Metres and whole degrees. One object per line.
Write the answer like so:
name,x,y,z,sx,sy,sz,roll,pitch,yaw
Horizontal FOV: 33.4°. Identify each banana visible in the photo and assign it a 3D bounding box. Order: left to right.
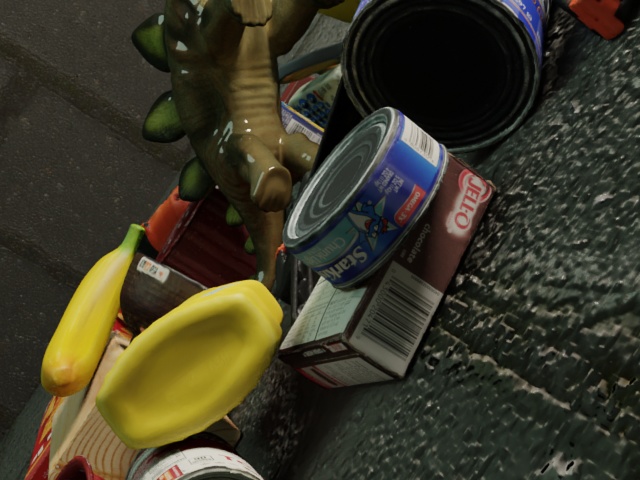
banana,-0.168,0.060,0.761,0.197,0.037,0.070,-82,10,-59

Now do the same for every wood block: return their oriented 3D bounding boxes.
wood block,-0.132,0.134,0.762,0.090,0.090,0.206,-57,12,-6

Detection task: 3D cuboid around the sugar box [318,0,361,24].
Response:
sugar box,0.022,-0.239,0.930,0.093,0.176,0.048,-47,38,43

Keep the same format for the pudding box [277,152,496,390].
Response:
pudding box,0.032,0.017,0.538,0.113,0.039,0.090,-59,13,-21

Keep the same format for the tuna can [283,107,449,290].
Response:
tuna can,0.020,-0.021,0.506,0.086,0.033,0.086,-48,16,18

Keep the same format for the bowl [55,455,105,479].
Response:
bowl,-0.130,0.205,0.592,0.162,0.055,0.162,-50,30,44

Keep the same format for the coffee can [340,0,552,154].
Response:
coffee can,0.076,-0.129,0.590,0.103,0.102,0.140,-46,16,41

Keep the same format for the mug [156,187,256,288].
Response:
mug,-0.083,-0.004,0.953,0.117,0.081,0.093,-61,12,-22

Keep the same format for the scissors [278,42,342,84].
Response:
scissors,0.050,-0.180,0.961,0.202,0.016,0.096,-17,1,29

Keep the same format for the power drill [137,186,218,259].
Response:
power drill,-0.124,-0.026,1.120,0.187,0.057,0.185,-45,2,-44

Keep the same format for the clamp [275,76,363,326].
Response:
clamp,-0.004,0.001,0.679,0.210,0.036,0.164,121,162,-70

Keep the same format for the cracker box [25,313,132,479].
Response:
cracker box,-0.233,0.173,1.113,0.164,0.072,0.214,-57,12,2

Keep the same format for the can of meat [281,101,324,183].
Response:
can of meat,-0.031,-0.094,0.976,0.057,0.084,0.102,-56,12,4

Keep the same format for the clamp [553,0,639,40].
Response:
clamp,0.149,-0.166,0.550,0.171,0.039,0.120,-62,12,-26

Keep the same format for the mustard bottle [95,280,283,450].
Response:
mustard bottle,-0.066,0.062,0.609,0.096,0.058,0.191,-38,2,0

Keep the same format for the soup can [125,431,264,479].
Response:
soup can,-0.058,0.134,0.520,0.068,0.068,0.102,-58,12,-8

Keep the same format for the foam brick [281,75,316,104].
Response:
foam brick,-0.020,-0.127,1.098,0.078,0.053,0.051,-57,11,-3
